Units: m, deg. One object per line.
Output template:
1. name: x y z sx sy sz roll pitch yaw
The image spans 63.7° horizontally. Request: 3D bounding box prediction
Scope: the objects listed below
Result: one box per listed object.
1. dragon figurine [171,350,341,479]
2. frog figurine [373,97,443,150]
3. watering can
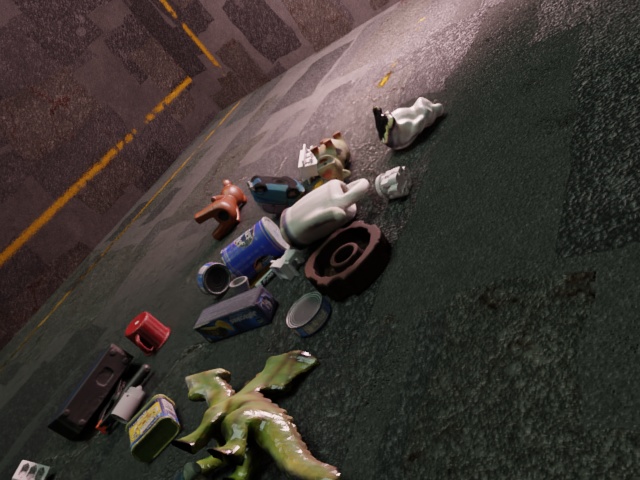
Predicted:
1. dragon figurine: -0.089 0.261 0.819 0.408 0.120 0.248 -8 32 36
2. frog figurine: 0.226 -0.292 1.288 0.160 0.122 0.138 -8 10 -14
3. watering can: 0.003 -0.057 1.140 0.222 0.103 0.352 -31 7 20
